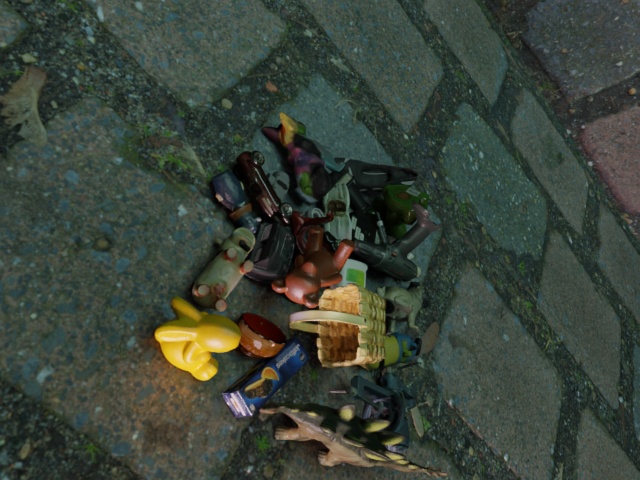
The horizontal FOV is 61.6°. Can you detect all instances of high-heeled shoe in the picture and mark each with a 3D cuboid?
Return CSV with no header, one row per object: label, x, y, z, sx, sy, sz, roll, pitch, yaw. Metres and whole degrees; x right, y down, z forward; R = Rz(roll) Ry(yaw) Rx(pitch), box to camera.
high-heeled shoe,0.161,-0.196,1.541,0.248,0.145,0.086,22,58,-38

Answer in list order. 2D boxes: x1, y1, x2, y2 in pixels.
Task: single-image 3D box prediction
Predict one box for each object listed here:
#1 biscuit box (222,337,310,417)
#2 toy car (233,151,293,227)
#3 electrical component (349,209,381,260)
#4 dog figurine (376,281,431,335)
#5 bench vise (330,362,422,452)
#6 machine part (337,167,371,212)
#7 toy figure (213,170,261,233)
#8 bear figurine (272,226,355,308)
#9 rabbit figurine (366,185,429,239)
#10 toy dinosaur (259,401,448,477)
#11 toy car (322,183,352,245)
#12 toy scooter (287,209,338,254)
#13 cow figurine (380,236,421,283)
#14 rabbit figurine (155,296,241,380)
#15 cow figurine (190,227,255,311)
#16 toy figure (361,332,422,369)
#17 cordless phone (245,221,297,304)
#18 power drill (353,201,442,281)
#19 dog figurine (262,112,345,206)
biscuit box,-0.109,0.286,1.139,0.203,0.059,0.062,-37,98,-46
toy car,-0.137,-0.114,1.265,0.053,0.089,0.202,-33,98,-47
electrical component,0.105,-0.014,1.474,0.134,0.058,0.115,35,49,-28
dog figurine,0.227,0.154,1.490,0.190,0.121,0.172,-56,131,-49
bench vise,0.148,0.383,1.303,0.240,0.129,0.224,36,46,-32
machine part,0.088,-0.132,1.509,0.138,0.039,0.084,45,71,-26
toy figure,-0.189,-0.084,1.225,0.154,0.064,0.058,63,6,-10
bear figurine,-0.016,0.059,1.181,0.120,0.131,0.196,24,18,15
rabbit figurine,0.213,-0.065,1.547,0.159,0.170,0.121,22,43,15
toy dinosaur,0.073,0.431,1.153,0.471,0.199,0.105,31,57,-28
toy car,0.042,-0.066,1.404,0.073,0.056,0.202,2,55,-6
toy scooter,-0.003,-0.004,1.307,0.183,0.135,0.075,59,27,-6
cow figurine,0.221,0.075,1.538,0.167,0.068,0.098,40,55,-20
rabbit figurine,-0.221,0.171,1.003,0.162,0.173,0.122,43,52,-28
cow figurine,-0.199,0.056,1.126,0.085,0.127,0.195,42,63,-22
toy figure,0.176,0.281,1.369,0.180,0.082,0.089,6,53,-28
cordless phone,-0.087,0.055,1.262,0.184,0.089,0.146,44,46,-36
power drill,0.212,0.001,1.415,0.231,0.086,0.207,38,89,-36
dog figurine,-0.055,-0.217,1.373,0.219,0.108,0.191,44,39,-16
